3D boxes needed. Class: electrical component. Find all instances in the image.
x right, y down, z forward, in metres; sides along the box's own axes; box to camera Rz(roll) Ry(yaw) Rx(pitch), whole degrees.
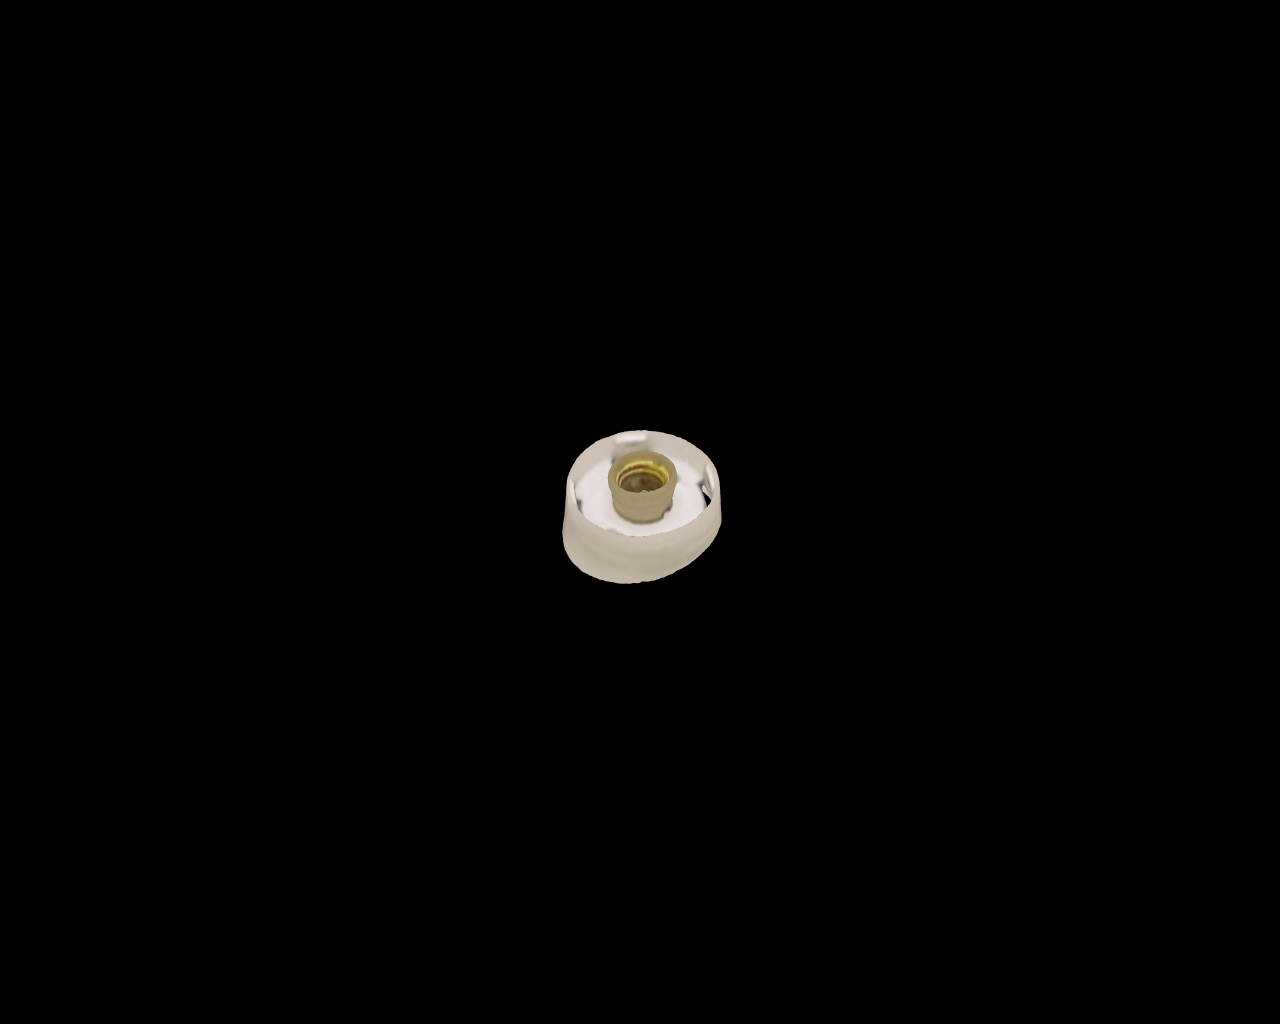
[{"bbox_3d":[0.001,-0.003,0.650,0.099,0.099,0.064,0,-43,0],"label":"electrical component"}]
